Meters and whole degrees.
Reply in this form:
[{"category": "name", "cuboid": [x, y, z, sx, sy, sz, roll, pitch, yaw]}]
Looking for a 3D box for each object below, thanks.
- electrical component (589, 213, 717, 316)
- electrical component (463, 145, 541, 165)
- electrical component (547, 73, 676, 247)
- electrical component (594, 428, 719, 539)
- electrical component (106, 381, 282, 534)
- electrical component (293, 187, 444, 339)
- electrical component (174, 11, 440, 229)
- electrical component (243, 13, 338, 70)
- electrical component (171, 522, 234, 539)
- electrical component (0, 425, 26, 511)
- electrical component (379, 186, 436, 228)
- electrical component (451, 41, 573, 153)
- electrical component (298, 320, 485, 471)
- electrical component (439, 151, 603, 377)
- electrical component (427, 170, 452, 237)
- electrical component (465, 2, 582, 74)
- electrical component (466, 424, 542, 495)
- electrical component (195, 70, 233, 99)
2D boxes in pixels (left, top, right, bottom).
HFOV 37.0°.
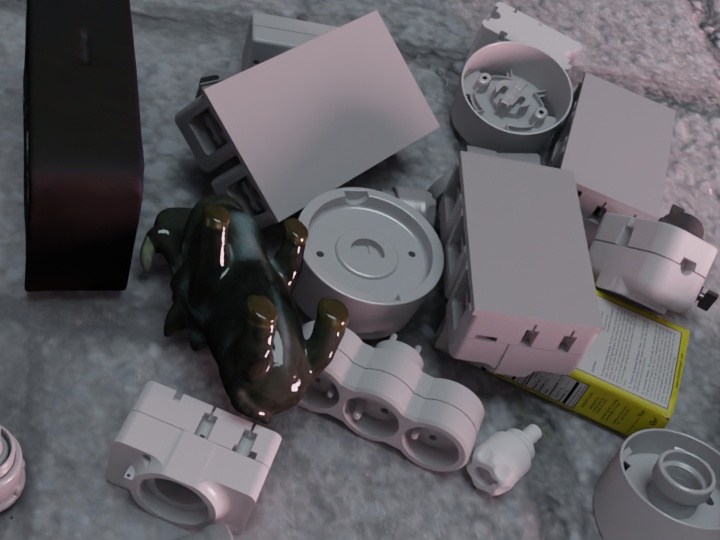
[{"category": "electrical component", "cuboid": [0.217, -0.003, 0.819, 0.054, 0.095, 0.059, 24, 89, -23]}, {"category": "electrical component", "cuboid": [0.114, -0.082, 0.902, 0.065, 0.044, 0.044, 11, 48, -4]}, {"category": "electrical component", "cuboid": [0.211, -0.089, 0.928, 0.089, 0.061, 0.150, 23, 47, 0]}, {"category": "electrical component", "cuboid": [0.212, 0.159, 0.734, 0.099, 0.064, 0.099, 10, 35, -7]}, {"category": "electrical component", "cuboid": [-0.102, 0.117, 0.648, 0.089, 0.050, 0.055, 23, 47, 0]}, {"category": "electrical component", "cuboid": [0.000, 0.000, 0.776, 0.108, 0.060, 0.108, 10, 49, -12]}, {"category": "electrical component", "cuboid": [-0.039, -0.113, 0.828, 0.186, 0.060, 0.105, -34, 98, -38]}, {"category": "electrical component", "cuboid": [-0.054, -0.170, 0.910, 0.083, 0.047, 0.075, 7, 50, -15]}, {"category": "electrical component", "cuboid": [-0.095, 0.169, 0.614, 0.046, 0.040, 0.040, -10, 55, -19]}, {"category": "electrical component", "cuboid": [-0.213, 0.106, 0.608, 0.048, 0.062, 0.048, 10, 49, -12]}, {"category": "electrical component", "cuboid": [0.025, -0.044, 0.835, 0.062, 0.043, 0.043, 7, 49, -13]}, {"category": "electrical component", "cuboid": [0.131, -0.147, 0.946, 0.099, 0.064, 0.099, 10, 49, -12]}, {"category": "electrical component", "cuboid": [0.020, 0.073, 0.728, 0.138, 0.052, 0.073, 26, 47, 3]}, {"category": "electrical component", "cuboid": [0.108, -0.004, 0.760, 0.089, 0.061, 0.150, 9, 48, -10]}, {"category": "electrical component", "cuboid": [0.084, -0.049, 0.860, 0.066, 0.048, 0.055, -24, 71, -34]}, {"category": "electrical component", "cuboid": [0.150, -0.197, 1.001, 0.089, 0.055, 0.050, 30, 48, 6]}, {"category": "electrical component", "cuboid": [0.101, 0.124, 0.727, 0.035, 0.035, 0.061, 44, 48, 18]}, {"category": "electrical component", "cuboid": [-0.114, -0.130, 0.855, 0.040, 0.046, 0.040, 10, 49, -12]}]
